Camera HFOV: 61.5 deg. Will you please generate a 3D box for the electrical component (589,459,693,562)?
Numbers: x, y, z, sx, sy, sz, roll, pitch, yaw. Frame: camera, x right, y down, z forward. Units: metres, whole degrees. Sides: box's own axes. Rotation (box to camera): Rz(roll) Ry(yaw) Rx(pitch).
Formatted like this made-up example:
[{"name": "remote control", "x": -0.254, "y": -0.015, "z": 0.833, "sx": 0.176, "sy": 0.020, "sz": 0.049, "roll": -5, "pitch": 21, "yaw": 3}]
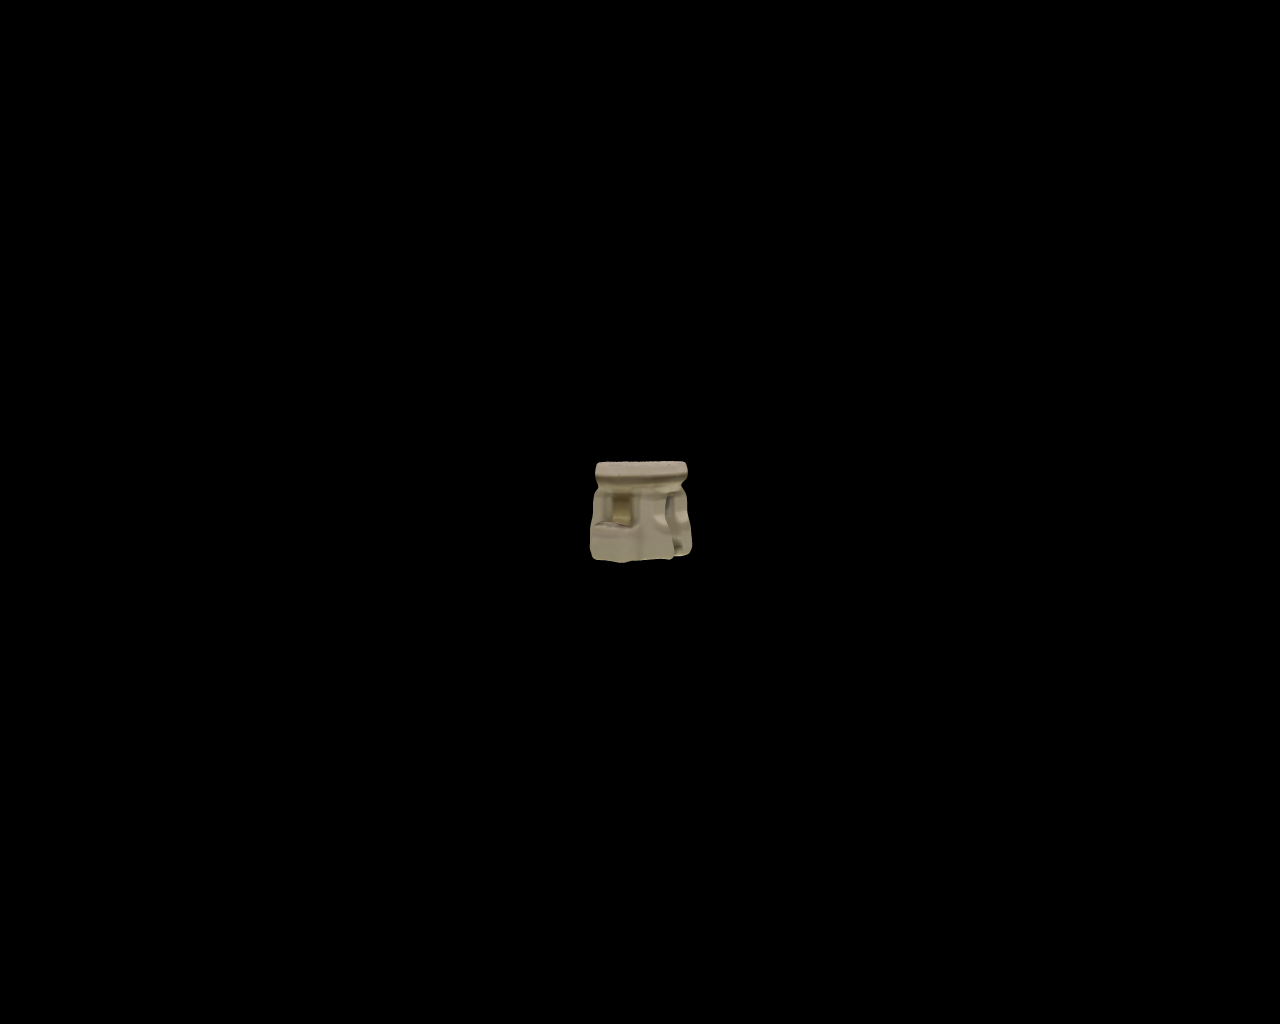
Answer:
[{"name": "electrical component", "x": 0.001, "y": -0.003, "z": 0.650, "sx": 0.058, "sy": 0.057, "sz": 0.078, "roll": 3, "pitch": 6, "yaw": 32}]
